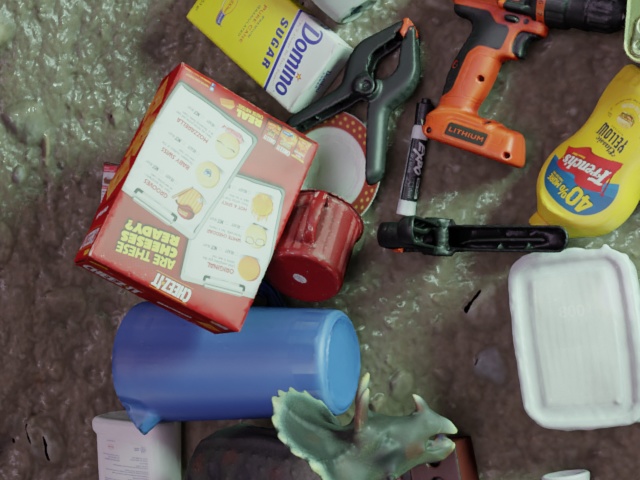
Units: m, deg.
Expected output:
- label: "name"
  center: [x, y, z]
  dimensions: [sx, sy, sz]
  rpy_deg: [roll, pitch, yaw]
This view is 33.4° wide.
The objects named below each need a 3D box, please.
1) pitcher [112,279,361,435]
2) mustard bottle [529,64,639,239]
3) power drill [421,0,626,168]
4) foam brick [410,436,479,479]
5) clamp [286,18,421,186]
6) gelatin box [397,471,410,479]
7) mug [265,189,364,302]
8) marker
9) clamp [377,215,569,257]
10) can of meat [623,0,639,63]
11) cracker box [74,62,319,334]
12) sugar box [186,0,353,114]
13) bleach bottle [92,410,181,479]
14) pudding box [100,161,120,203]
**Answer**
- label: "pitcher"
  center: [-0.084, 0.119, 1.128]
  dimensions: [0.243, 0.144, 0.149]
  rpy_deg: [-3, 100, 24]
- label: "mustard bottle"
  center: [0.257, -0.061, 0.984]
  dimensions: [0.192, 0.058, 0.096]
  rpy_deg: [-52, 51, 18]
- label: "power drill"
  center: [0.188, -0.168, 1.027]
  dimensions: [0.185, 0.057, 0.188]
  rpy_deg: [21, 95, 30]
- label: "foam brick"
  center: [0.124, 0.236, 1.050]
  dimensions: [0.053, 0.051, 0.078]
  rpy_deg: [-14, 82, 26]
- label: "clamp"
  center: [0.056, -0.142, 1.089]
  dimensions: [0.120, 0.039, 0.171]
  rpy_deg: [41, 96, 15]
- label: "gelatin box"
  center: [0.057, 0.242, 1.086]
  dimensions: [0.073, 0.030, 0.089]
  rpy_deg: [-34, 64, 29]
- label: "mug"
  center: [-0.007, 0.001, 1.075]
  dimensions: [0.093, 0.117, 0.081]
  rpy_deg: [16, 52, 3]
- label: "marker"
  center: [0.098, -0.085, 1.091]
  dimensions: [0.020, 0.020, 0.121]
  rpy_deg: [12, 94, 27]
- label: "clamp"
  center: [0.124, -0.002, 1.010]
  dimensions: [0.164, 0.210, 0.036]
  rpy_deg: [4, 87, -14]
- label: "can of meat"
  center: [0.309, -0.201, 0.948]
  dimensions: [0.058, 0.083, 0.102]
  rpy_deg: [4, 90, 27]
- label: "cracker box"
  center: [-0.118, -0.038, 1.040]
  dimensions: [0.072, 0.164, 0.213]
  rpy_deg: [-17, 47, 63]
- label: "sugar box"
  center: [-0.056, -0.224, 1.160]
  dimensions: [0.176, 0.048, 0.093]
  rpy_deg: [44, 107, 23]
- label: "bleach bottle"
  center: [-0.207, 0.326, 1.214]
  dimensions: [0.103, 0.068, 0.251]
  rpy_deg: [1, 91, 30]
- label: "pudding box"
  center: [-0.193, -0.038, 1.188]
  dimensions: [0.039, 0.113, 0.090]
  rpy_deg: [5, 90, 32]
